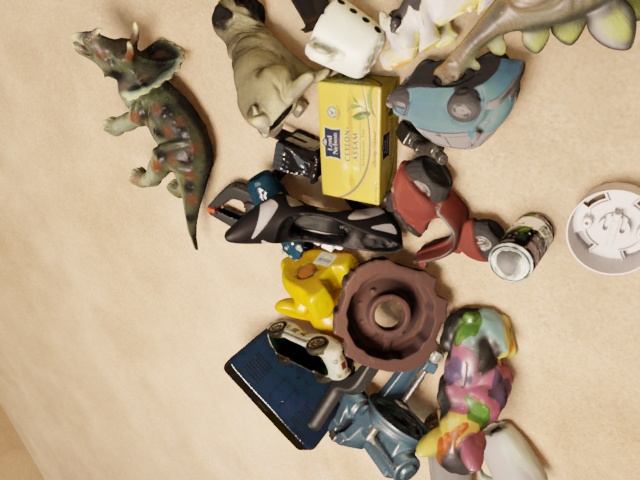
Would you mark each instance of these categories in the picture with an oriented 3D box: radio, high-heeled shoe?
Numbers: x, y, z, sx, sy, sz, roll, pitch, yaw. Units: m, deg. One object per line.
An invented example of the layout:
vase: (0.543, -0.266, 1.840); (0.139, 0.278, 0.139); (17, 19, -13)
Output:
radio: (-0.063, 0.281, 1.046); (0.229, 0.131, 0.073); (47, 153, 1)
high-heeled shoe: (-0.002, -0.002, 0.782); (0.145, 0.249, 0.086); (51, 149, 28)

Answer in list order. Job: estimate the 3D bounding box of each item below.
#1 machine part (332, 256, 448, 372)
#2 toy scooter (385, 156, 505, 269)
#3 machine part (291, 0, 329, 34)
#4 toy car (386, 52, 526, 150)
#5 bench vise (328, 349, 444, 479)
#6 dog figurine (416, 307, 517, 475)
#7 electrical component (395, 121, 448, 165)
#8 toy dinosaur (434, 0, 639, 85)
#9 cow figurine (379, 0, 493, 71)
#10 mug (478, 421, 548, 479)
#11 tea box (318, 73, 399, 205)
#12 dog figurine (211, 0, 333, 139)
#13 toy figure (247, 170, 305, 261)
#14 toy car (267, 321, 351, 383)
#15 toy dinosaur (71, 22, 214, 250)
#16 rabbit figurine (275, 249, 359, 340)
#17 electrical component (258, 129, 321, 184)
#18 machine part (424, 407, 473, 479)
machine part: (0.104, 0.112, 0.822); (0.179, 0.056, 0.179); (0, 94, -3)
toy scooter: (0.158, -0.024, 0.763); (0.184, 0.075, 0.135); (45, 136, -1)
machine part: (-0.032, -0.348, 0.725); (0.084, 0.039, 0.138); (-29, 96, 33)
toy car: (0.168, -0.161, 0.659); (0.162, 0.109, 0.102); (9, 139, 40)
bench vise: (0.123, 0.273, 0.917); (0.129, 0.224, 0.240); (29, 99, -25)
dog figurine: (0.211, 0.223, 0.776); (0.109, 0.219, 0.191); (6, 120, 28)
electrical component: (0.136, -0.132, 0.719); (0.063, 0.094, 0.021); (19, 117, -20)
toy dinosaur: (0.285, -0.304, 0.474); (0.198, 0.105, 0.471); (36, 126, -13)
cow figurine: (0.128, -0.275, 0.637); (0.167, 0.068, 0.098); (-25, 95, 37)
mug: (0.304, 0.359, 0.891); (0.109, 0.081, 0.107); (-26, 88, 45)
tea box: (0.056, -0.144, 0.764); (0.098, 0.068, 0.169); (12, 123, 28)
dog figurine: (-0.101, -0.247, 0.747); (0.190, 0.172, 0.121); (42, 121, -3)
toy figure: (-0.063, -0.038, 0.876); (0.154, 0.058, 0.064); (61, 171, -19)
toy car: (-0.026, 0.192, 0.943); (0.202, 0.056, 0.073); (9, 122, 51)
toy dinosaur: (-0.256, -0.180, 0.930); (0.192, 0.131, 0.404); (-16, 113, 40)
rabbit figurine: (-0.003, 0.109, 0.927); (0.163, 0.122, 0.173); (2, 136, 36)
electrical component: (-0.041, -0.137, 0.828); (0.119, 0.075, 0.047); (21, 125, 15)
machine part: (0.229, 0.390, 0.954); (0.079, 0.079, 0.242); (6, 120, 31)
